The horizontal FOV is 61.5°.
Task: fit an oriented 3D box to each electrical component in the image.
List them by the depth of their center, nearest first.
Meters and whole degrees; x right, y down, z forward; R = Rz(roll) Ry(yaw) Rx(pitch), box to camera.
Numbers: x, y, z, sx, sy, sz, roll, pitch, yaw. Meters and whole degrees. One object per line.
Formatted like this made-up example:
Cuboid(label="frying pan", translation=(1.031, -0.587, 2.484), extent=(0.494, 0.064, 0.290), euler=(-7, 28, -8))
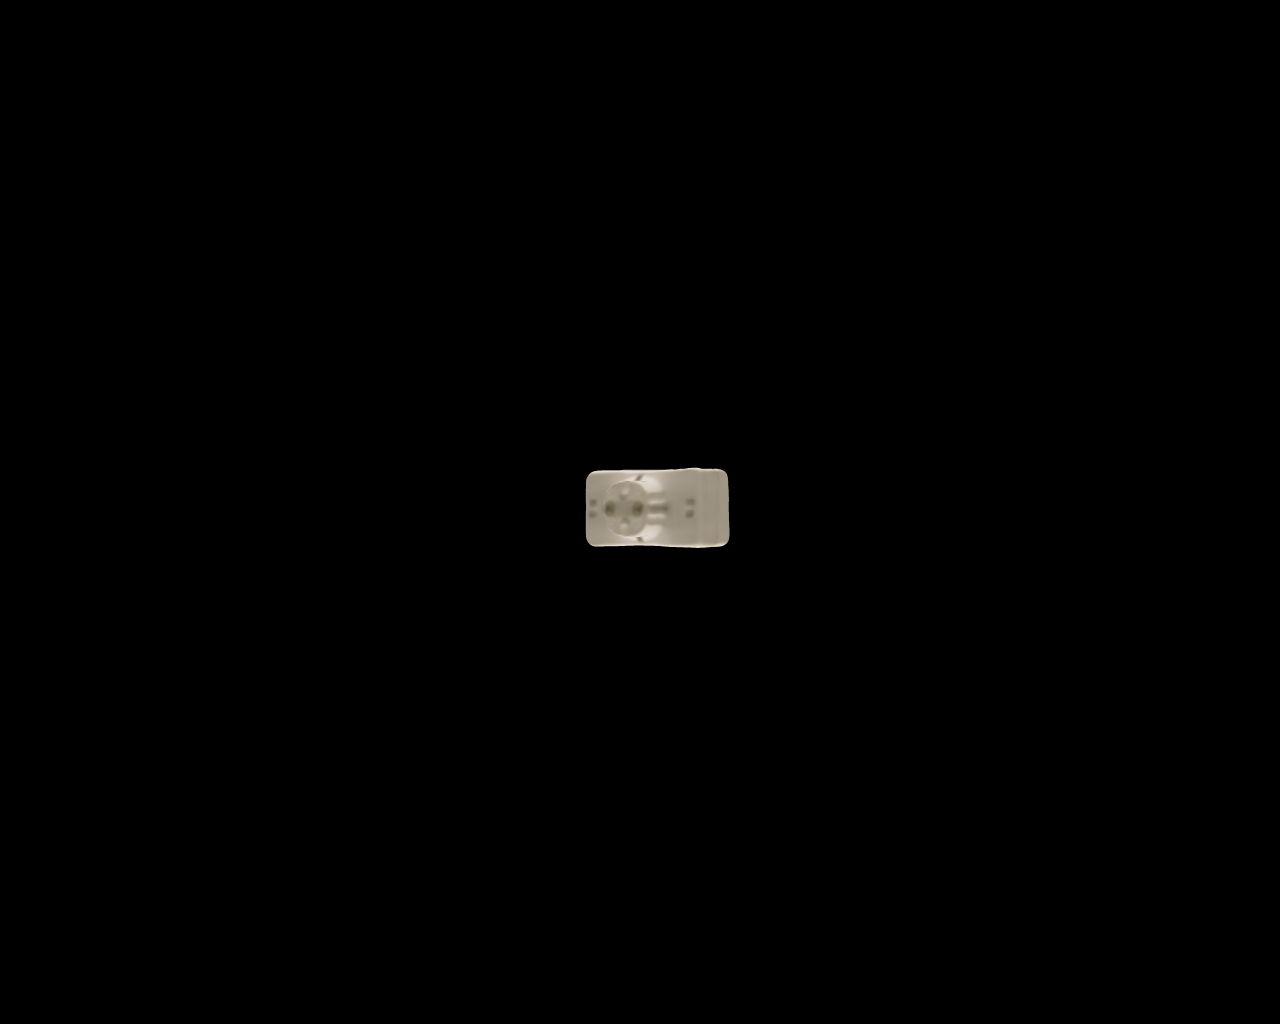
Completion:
Cuboid(label="electrical component", translation=(0.001, -0.003, 0.650), extent=(0.083, 0.047, 0.076), euler=(0, 0, 32))
